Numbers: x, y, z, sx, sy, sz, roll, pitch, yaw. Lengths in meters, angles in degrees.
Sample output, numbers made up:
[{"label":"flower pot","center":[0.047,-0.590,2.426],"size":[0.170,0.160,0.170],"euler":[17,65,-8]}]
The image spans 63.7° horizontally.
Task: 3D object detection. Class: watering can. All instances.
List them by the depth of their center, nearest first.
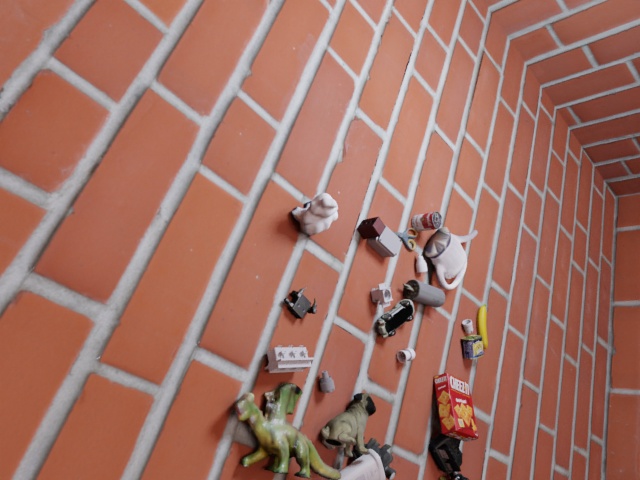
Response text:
[{"label":"watering can","center":[0.539,0.034,2.102],"size":[0.103,0.355,0.221],"euler":[-10,-50,48]}]

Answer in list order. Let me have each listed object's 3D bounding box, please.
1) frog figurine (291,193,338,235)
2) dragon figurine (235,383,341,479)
[{"label":"frog figurine","center":[0.005,-0.080,1.587],"size":[0.137,0.123,0.158],"euler":[-1,-5,-43]},{"label":"dragon figurine","center":[-0.082,0.523,1.433],"size":[0.121,0.248,0.406],"euler":[-20,-36,41]}]
